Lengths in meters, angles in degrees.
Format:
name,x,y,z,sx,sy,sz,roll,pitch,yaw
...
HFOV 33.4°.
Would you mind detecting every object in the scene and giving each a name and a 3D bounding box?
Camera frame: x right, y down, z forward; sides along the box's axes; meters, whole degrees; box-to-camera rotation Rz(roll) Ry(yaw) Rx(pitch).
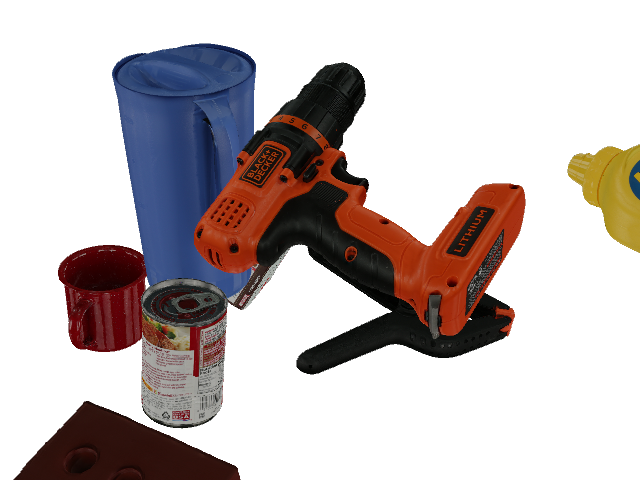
name,x,y,z,sx,sy,sz,roll,pitch,yaw
soup can,-0.110,0.091,0.858,0.068,0.102,0.068,4,29,-2
power drill,0.035,-0.030,0.706,0.188,0.184,0.057,22,-28,23
mug,-0.227,0.069,1.109,0.093,0.081,0.117,9,32,12
pudding box,-0.071,0.024,1.295,0.039,0.090,0.113,34,27,2
foam brick,-0.075,0.111,0.426,0.078,0.051,0.052,18,44,23
pitcher,-0.121,-0.057,1.037,0.145,0.243,0.149,8,32,15
clamp,0.077,0.075,1.013,0.210,0.036,0.164,10,45,4
mustard bottle,0.236,-0.018,0.661,0.096,0.058,0.192,-29,38,-32
